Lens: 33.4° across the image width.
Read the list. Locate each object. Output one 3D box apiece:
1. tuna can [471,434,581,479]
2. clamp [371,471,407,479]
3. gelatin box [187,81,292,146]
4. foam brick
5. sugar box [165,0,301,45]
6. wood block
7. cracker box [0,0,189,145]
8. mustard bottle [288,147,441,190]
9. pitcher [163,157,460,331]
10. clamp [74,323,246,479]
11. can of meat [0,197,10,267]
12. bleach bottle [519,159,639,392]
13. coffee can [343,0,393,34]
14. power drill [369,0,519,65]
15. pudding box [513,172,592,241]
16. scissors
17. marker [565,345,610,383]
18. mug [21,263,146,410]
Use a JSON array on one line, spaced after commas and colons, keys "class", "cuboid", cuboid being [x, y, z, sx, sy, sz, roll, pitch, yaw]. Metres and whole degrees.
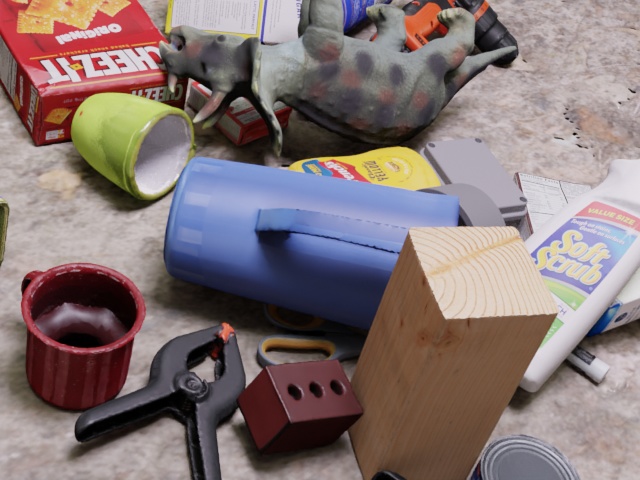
[{"class": "tuna can", "cuboid": [0.165, 0.200, 0.856, 0.086, 0.034, 0.086, 9, 42, -9]}, {"class": "clamp", "cuboid": [0.134, 0.241, 0.781, 0.209, 0.036, 0.164, 17, 22, -21]}, {"class": "gelatin box", "cuboid": [-0.086, -0.144, 1.147, 0.089, 0.030, 0.073, 41, 45, 24]}, {"class": "foam brick", "cuboid": [-0.015, 0.131, 0.840, 0.078, 0.051, 0.053, 0, 52, -42]}, {"class": "sugar box", "cuboid": [-0.081, -0.266, 1.205, 0.176, 0.093, 0.048, 8, 0, 6]}, {"class": "wood block", "cuboid": [0.091, 0.094, 0.817, 0.090, 0.206, 0.090, -1, 45, -18]}, {"class": "cracker box", "cuboid": [-0.257, -0.204, 1.122, 0.163, 0.072, 0.214, -15, 51, -30]}, {"class": "mustard bottle", "cuboid": [0.021, -0.045, 1.054, 0.191, 0.058, 0.096, -9, 44, -26]}, {"class": "pitcher", "cuboid": [-0.006, 0.001, 0.912, 0.243, 0.149, 0.145, 12, 37, 1]}, {"class": "clamp", "cuboid": [-0.099, 0.133, 0.839, 0.120, 0.039, 0.171, 40, 42, 3]}, {"class": "can of meat", "cuboid": [-0.306, -0.015, 0.882, 0.084, 0.102, 0.057, 36, 43, 17]}, {"class": "bleach bottle", "cuboid": [0.231, 0.011, 0.958, 0.103, 0.068, 0.250, 37, 82, 21]}, {"class": "coffee can", "cuboid": [0.018, -0.304, 1.297, 0.103, 0.103, 0.140, 32, 44, 16]}, {"class": "power drill", "cuboid": [0.152, -0.247, 1.293, 0.184, 0.057, 0.187, 42, 47, -9]}, {"class": "pudding box", "cuboid": [0.248, -0.017, 1.115, 0.090, 0.039, 0.113, 9, 41, -10]}, {"class": "scissors", "cuboid": [0.035, 0.082, 0.955, 0.201, 0.016, 0.096, -4, 46, -22]}, {"class": "marker", "cuboid": [0.216, 0.091, 1.002, 0.121, 0.020, 0.020, 36, 45, 20]}, {"class": "mug", "cuboid": [-0.196, 0.072, 0.839, 0.117, 0.082, 0.093, 37, 46, 21]}]
